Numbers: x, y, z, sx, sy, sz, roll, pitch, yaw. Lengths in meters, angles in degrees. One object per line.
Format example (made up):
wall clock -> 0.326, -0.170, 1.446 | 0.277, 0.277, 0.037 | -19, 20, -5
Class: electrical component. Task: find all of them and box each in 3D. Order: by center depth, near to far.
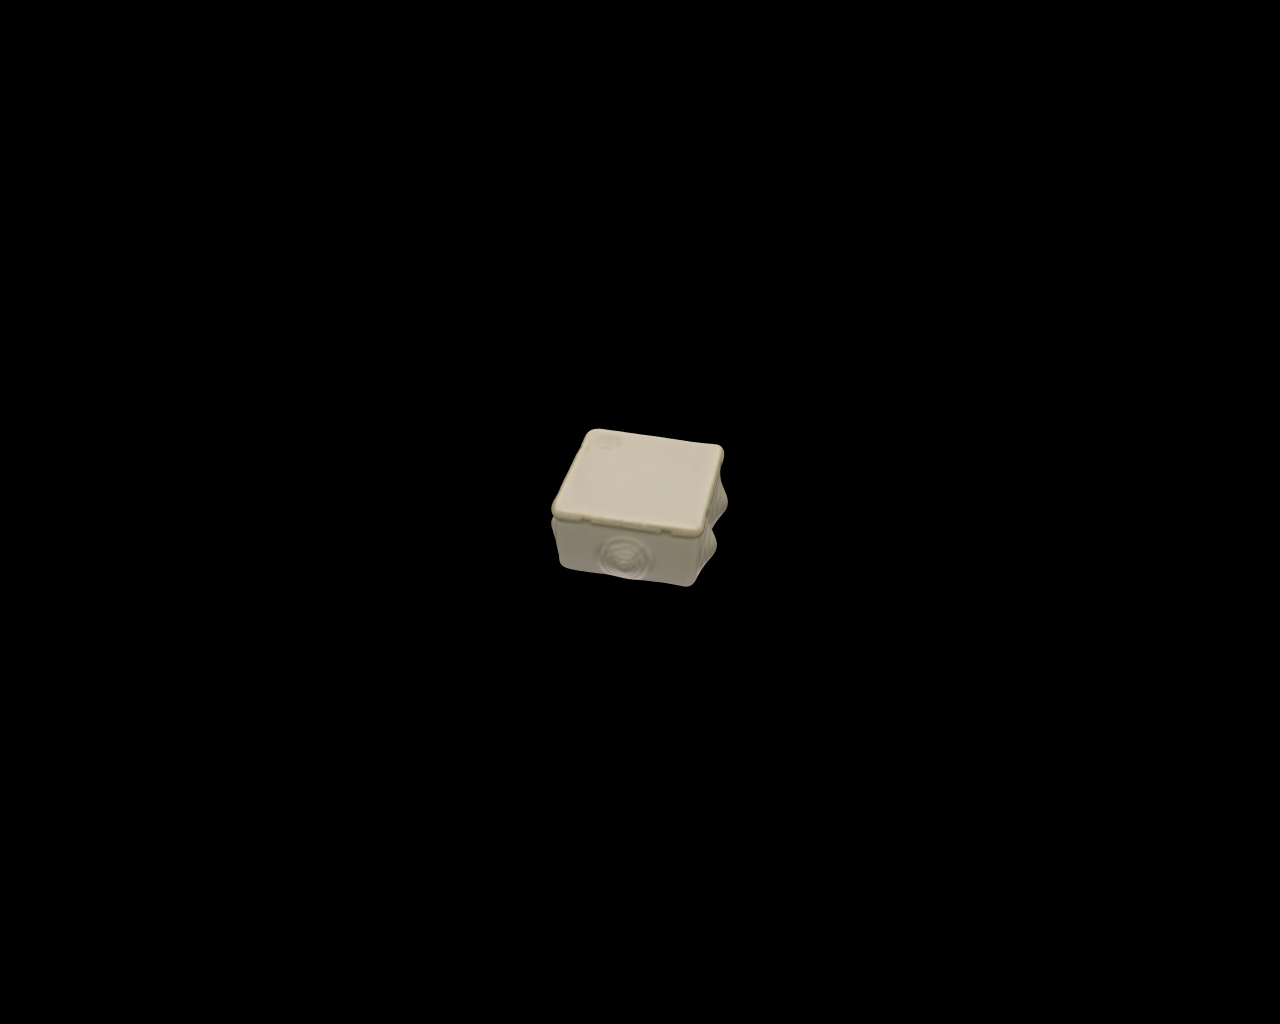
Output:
electrical component -> 0.001, -0.003, 0.650 | 0.100, 0.048, 0.100 | 8, 40, 10
